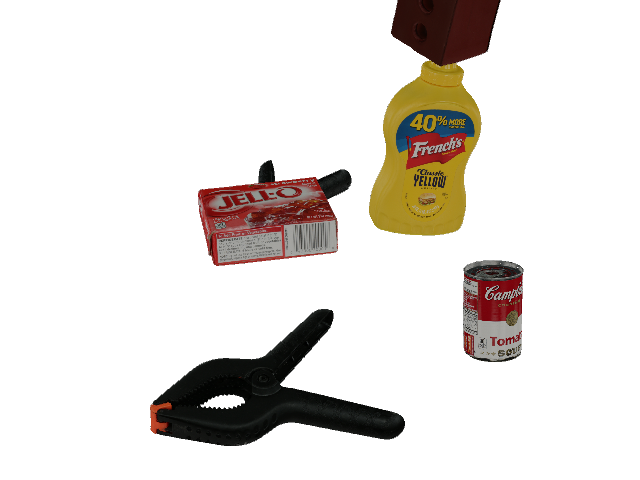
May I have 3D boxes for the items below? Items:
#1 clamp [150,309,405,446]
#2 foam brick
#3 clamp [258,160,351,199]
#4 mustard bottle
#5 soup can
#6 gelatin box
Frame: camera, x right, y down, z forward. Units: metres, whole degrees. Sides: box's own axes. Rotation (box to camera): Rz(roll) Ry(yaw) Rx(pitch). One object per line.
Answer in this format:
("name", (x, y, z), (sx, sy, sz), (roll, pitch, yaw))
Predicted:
("clamp", (-0.041, 0.137, 0.926), (0.209, 0.036, 0.165), (-16, 39, -26))
("foam brick", (0.089, -0.168, 0.733), (0.051, 0.078, 0.053), (-26, 51, -35))
("clamp", (-0.041, -0.039, 1.206), (0.120, 0.039, 0.171), (-2, 37, 26))
("mustard bottle", (0.108, -0.100, 1.058), (0.096, 0.192, 0.058), (3, 27, -10))
("soup can", (0.199, 0.081, 1.231), (0.068, 0.102, 0.068), (-2, 16, 0))
("gelatin box", (-0.038, -0.015, 0.749), (0.089, 0.030, 0.073), (-6, 27, -10))
